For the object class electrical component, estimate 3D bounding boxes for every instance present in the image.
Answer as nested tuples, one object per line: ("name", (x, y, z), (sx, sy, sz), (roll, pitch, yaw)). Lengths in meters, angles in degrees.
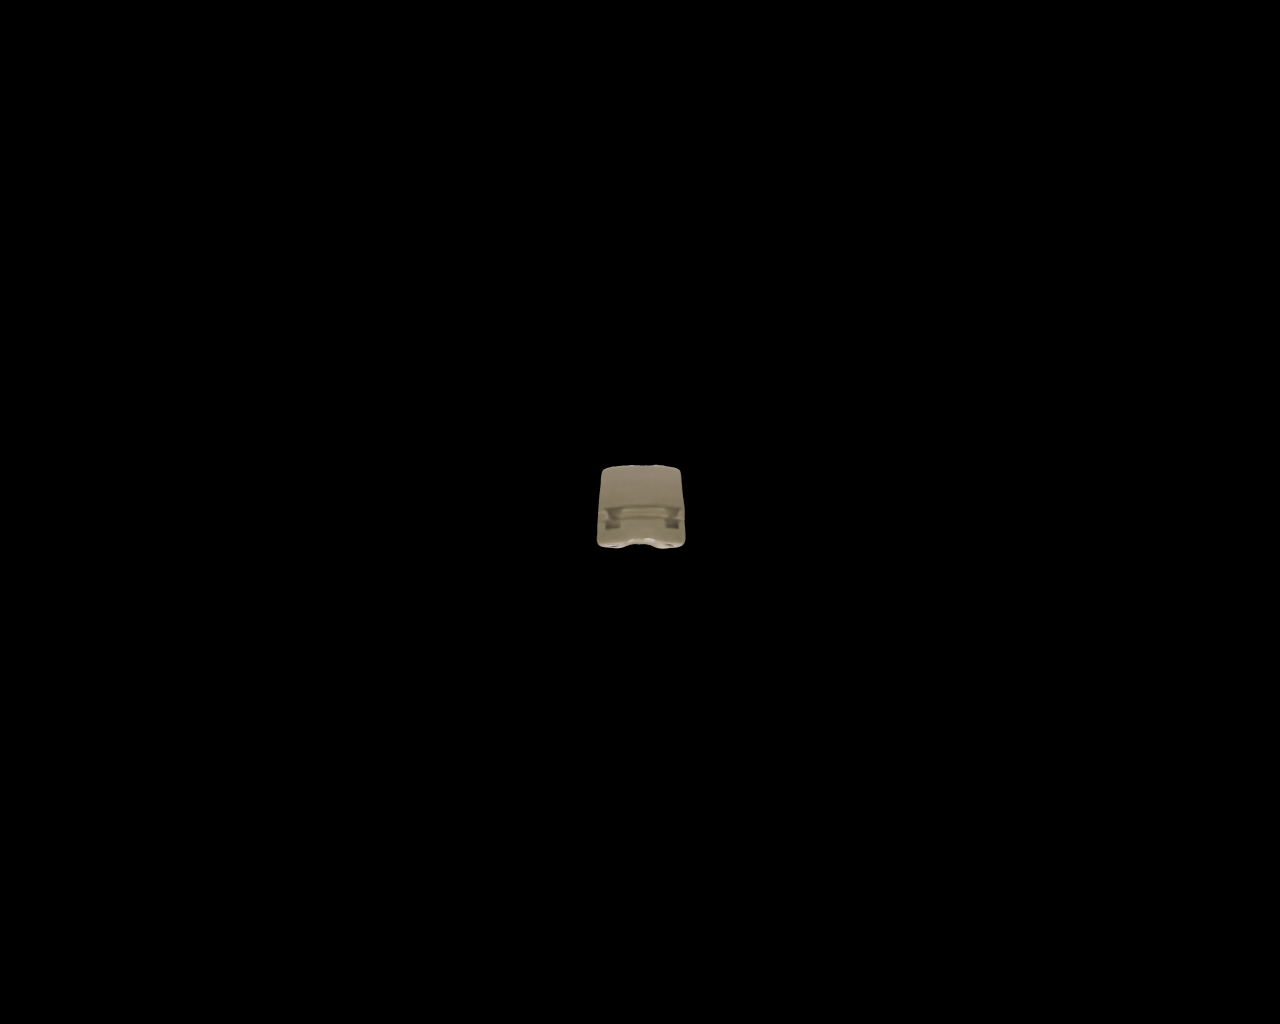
("electrical component", (0.001, -0.003, 0.650), (0.055, 0.047, 0.055), (0, -7, 0))
